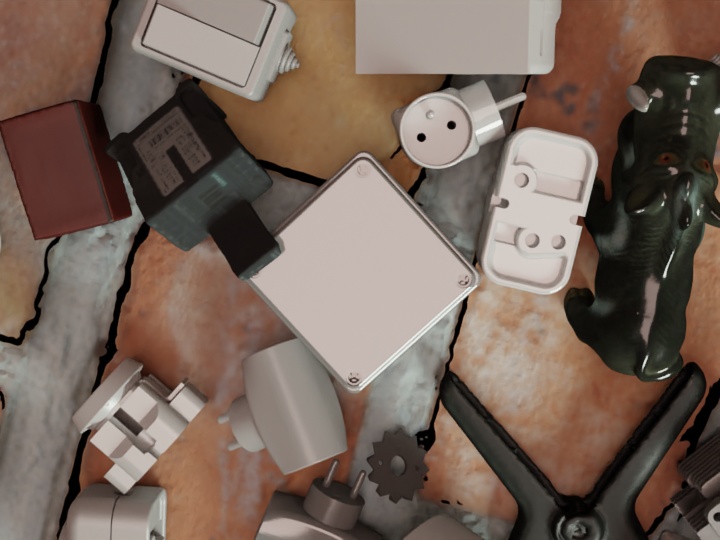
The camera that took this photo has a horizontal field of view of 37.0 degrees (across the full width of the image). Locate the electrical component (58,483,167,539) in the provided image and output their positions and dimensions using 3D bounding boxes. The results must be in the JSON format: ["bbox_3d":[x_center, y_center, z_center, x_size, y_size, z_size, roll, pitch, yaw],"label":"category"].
[{"bbox_3d":[-0.161,0.189,0.697,0.059,0.053,0.095,3,96,2],"label":"electrical component"}]

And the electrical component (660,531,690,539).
[{"bbox_3d":[0.226,0.210,0.671,0.076,0.083,0.047,21,97,-1],"label":"electrical component"}]

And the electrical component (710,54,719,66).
[{"bbox_3d":[0.262,-0.108,0.653,0.100,0.048,0.099,44,96,-3],"label":"electrical component"}]

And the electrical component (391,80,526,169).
[{"bbox_3d":[0.062,-0.090,0.647,0.079,0.077,0.043,-22,95,4],"label":"electrical component"}]

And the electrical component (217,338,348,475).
[{"bbox_3d":[-0.056,0.092,0.686,0.079,0.043,0.077,-25,82,23],"label":"electrical component"}]

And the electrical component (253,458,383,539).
[{"bbox_3d":[-0.021,0.161,0.694,0.077,0.044,0.079,23,96,-1],"label":"electrical component"}]

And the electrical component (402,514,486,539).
[{"bbox_3d":[0.038,0.202,0.667,0.060,0.108,0.108,35,97,29],"label":"electrical component"}]

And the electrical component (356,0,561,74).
[{"bbox_3d":[0.058,-0.207,0.620,0.105,0.060,0.186,5,102,26],"label":"electrical component"}]

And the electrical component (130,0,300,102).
[{"bbox_3d":[-0.082,-0.144,0.654,0.096,0.061,0.061,23,96,-1],"label":"electrical component"}]

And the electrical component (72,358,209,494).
[{"bbox_3d":[-0.144,0.093,0.684,0.057,0.058,0.078,42,92,-4],"label":"electrical component"}]

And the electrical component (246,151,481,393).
[{"bbox_3d":[0.000,0.000,0.669,0.109,0.056,0.108,-42,93,6],"label":"electrical component"}]

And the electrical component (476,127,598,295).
[{"bbox_3d":[0.106,-0.037,0.660,0.054,0.059,0.095,13,97,0],"label":"electrical component"}]
